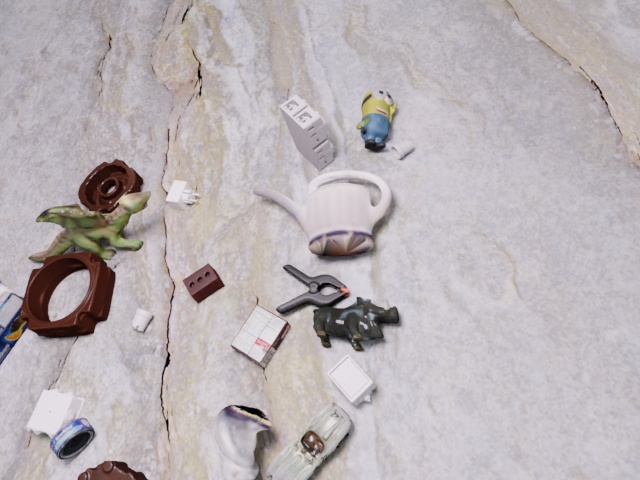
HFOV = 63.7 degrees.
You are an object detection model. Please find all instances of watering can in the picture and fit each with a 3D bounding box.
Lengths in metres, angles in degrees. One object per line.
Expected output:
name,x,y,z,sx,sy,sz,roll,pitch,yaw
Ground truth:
watering can,0.004,-0.063,1.247,0.347,0.102,0.229,-6,62,9

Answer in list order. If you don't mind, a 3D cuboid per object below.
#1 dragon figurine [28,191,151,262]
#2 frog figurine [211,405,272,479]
dragon figurine,-0.609,-0.035,1.301,0.410,0.238,0.124,-18,66,1
frog figurine,-0.170,0.418,1.025,0.137,0.121,0.161,5,69,52
